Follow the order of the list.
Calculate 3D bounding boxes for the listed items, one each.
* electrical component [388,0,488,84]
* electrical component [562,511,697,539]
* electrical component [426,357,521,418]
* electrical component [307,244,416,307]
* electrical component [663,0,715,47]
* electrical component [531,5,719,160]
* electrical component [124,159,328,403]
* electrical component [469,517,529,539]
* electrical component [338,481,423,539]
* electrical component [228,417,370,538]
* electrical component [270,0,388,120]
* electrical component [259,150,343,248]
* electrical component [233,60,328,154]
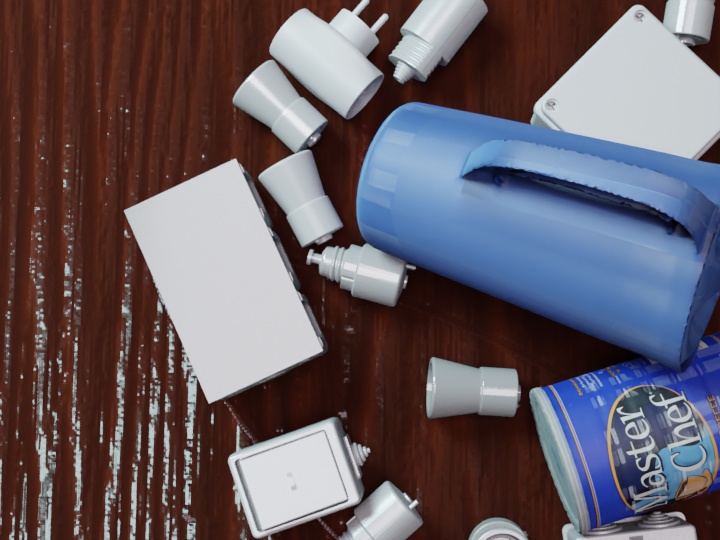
[{"bbox_3d":[0.053,-0.172,0.797,0.043,0.043,0.081,38,89,5],"label":"electrical component"},{"bbox_3d":[0.194,0.221,0.754,0.100,0.048,0.099,-7,85,2],"label":"electrical component"},{"bbox_3d":[0.083,0.087,0.776,0.065,0.044,0.044,4,85,-1],"label":"electrical component"},{"bbox_3d":[0.000,0.000,0.787,0.078,0.040,0.040,15,86,4],"label":"electrical component"},{"bbox_3d":[0.244,-0.198,0.791,0.044,0.044,0.065,9,91,4],"label":"electrical component"},{"bbox_3d":[0.199,-0.113,0.778,0.109,0.056,0.109,-45,84,-1],"label":"electrical component"},{"bbox_3d":[-0.094,0.009,0.781,0.089,0.061,0.150,-25,84,1],"label":"electrical component"},{"bbox_3d":[0.099,0.200,0.757,0.045,0.055,0.045,0,85,3],"label":"electrical component"},{"bbox_3d":[0.009,0.187,0.771,0.078,0.040,0.040,-42,84,-1],"label":"electrical component"},{"bbox_3d":[-0.039,0.145,0.767,0.096,0.061,0.061,-20,84,1],"label":"electrical component"},{"bbox_3d":[-0.013,-0.166,0.800,0.077,0.043,0.079,41,88,6],"label":"electrical component"},{"bbox_3d":[-0.041,-0.050,0.794,0.044,0.044,0.065,-28,89,1],"label":"electrical component"},{"bbox_3d":[-0.056,-0.118,0.801,0.065,0.044,0.044,44,89,1],"label":"electrical component"}]
